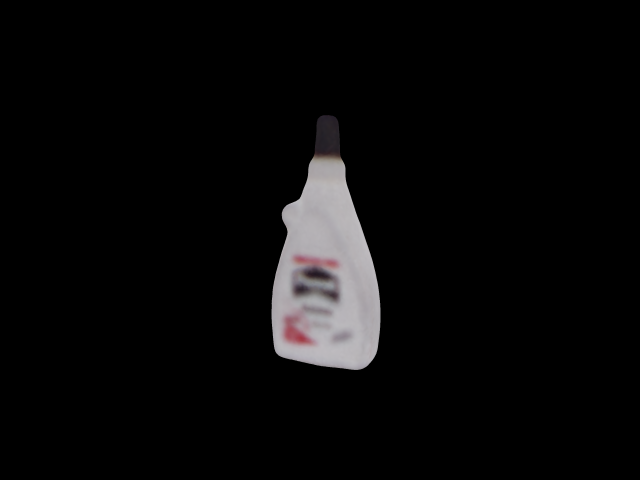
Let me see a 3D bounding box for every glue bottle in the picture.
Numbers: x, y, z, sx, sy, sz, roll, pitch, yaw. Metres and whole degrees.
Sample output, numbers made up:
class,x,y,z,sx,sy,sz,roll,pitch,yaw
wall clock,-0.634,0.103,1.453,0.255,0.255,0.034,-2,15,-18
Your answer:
class,x,y,z,sx,sy,sz,roll,pitch,yaw
glue bottle,0.004,0.001,0.400,0.078,0.173,0.037,4,12,19
